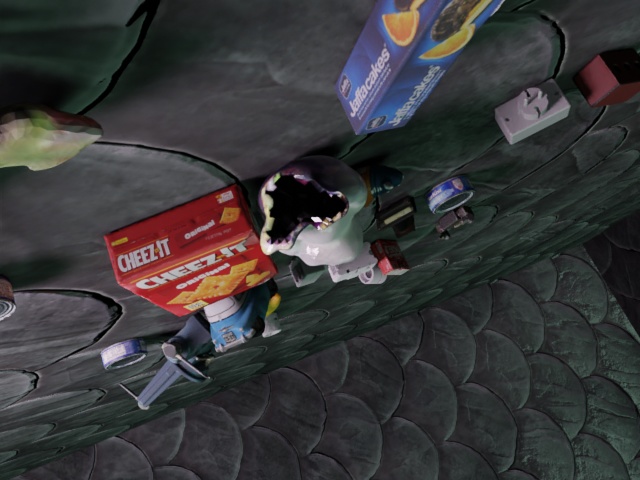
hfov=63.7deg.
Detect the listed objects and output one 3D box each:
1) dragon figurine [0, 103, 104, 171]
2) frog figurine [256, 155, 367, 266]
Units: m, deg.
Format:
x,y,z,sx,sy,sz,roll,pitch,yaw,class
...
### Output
x,y,z,sx,sy,sz,roll,pitch,yaw,class
-0.333,0.007,0.303,0.411,0.123,0.240,-29,-8,-6,dragon figurine
0.002,-0.032,0.628,0.124,0.136,0.159,49,13,22,frog figurine
